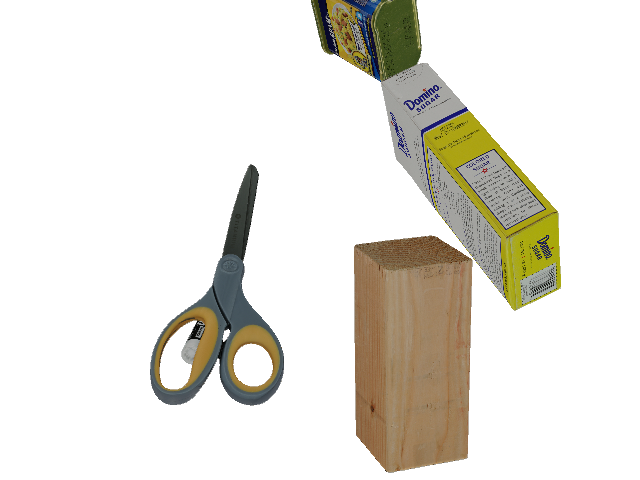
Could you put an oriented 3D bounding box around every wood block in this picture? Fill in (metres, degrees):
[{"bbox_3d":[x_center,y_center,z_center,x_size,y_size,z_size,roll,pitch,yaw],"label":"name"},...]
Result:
[{"bbox_3d":[0.089,0.109,1.048,0.090,0.206,0.091,-7,18,-18],"label":"wood block"}]

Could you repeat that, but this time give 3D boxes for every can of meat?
[{"bbox_3d":[0.043,-0.200,0.971,0.084,0.057,0.102,37,-22,33],"label":"can of meat"}]

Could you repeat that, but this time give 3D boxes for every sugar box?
[{"bbox_3d":[0.107,-0.042,0.769,0.048,0.176,0.093,-25,-37,-6],"label":"sugar box"}]

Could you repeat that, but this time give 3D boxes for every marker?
[{"bbox_3d":[-0.107,0.079,0.998,0.020,0.020,0.121,0,22,8],"label":"marker"}]

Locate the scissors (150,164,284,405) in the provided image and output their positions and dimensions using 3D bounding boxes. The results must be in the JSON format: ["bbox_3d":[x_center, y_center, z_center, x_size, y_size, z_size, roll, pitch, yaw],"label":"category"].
[{"bbox_3d":[-0.048,0.033,0.738,0.096,0.201,0.016,21,-34,11],"label":"scissors"}]
